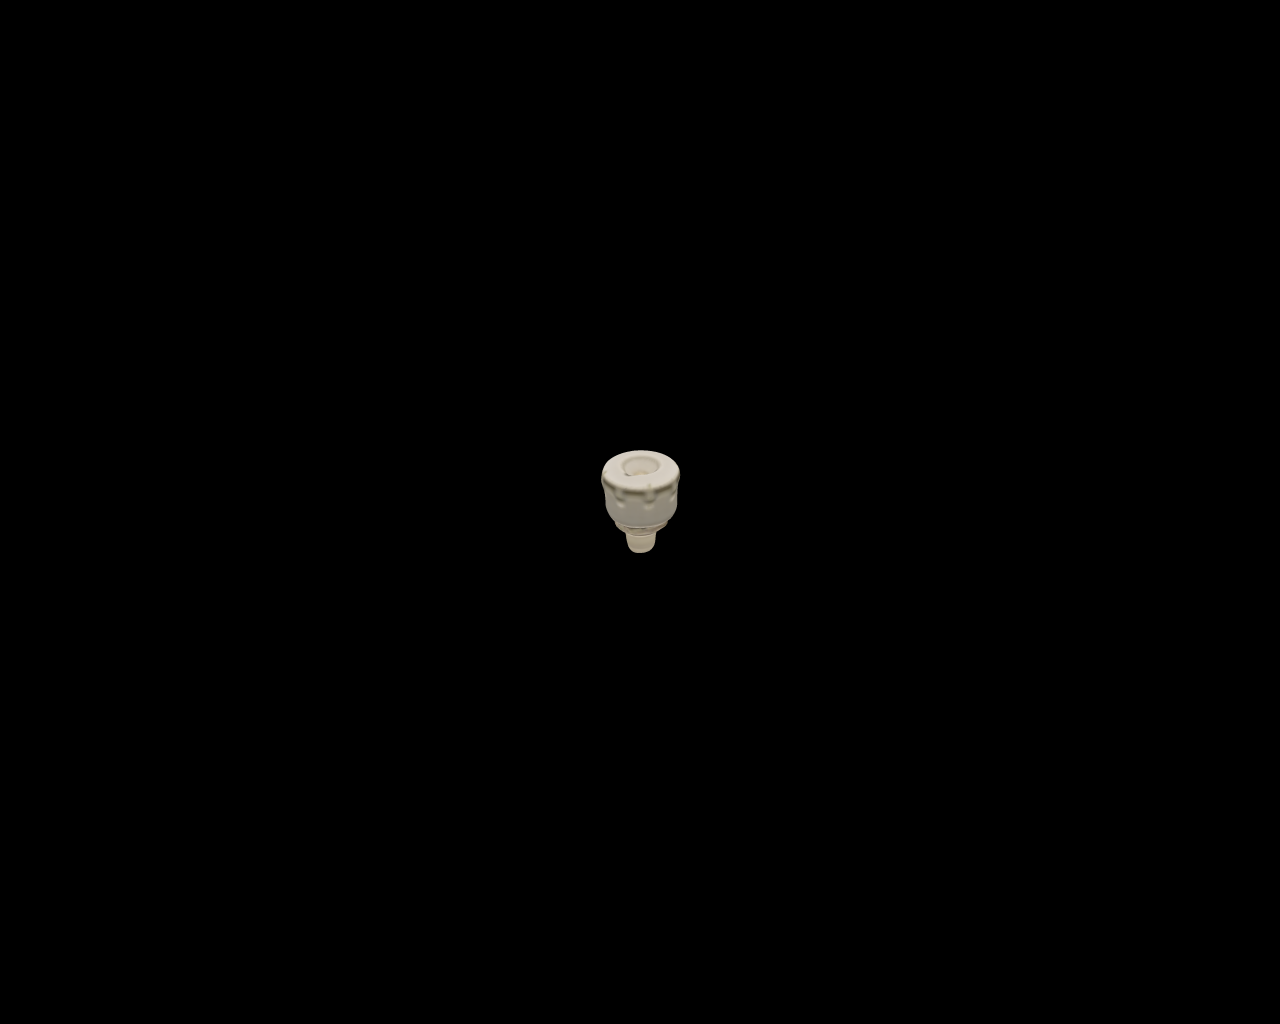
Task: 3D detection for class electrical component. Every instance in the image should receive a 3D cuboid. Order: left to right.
[{"bbox_3d":[0.001,-0.003,0.650,0.048,0.062,0.048,0,32,0],"label":"electrical component"}]
